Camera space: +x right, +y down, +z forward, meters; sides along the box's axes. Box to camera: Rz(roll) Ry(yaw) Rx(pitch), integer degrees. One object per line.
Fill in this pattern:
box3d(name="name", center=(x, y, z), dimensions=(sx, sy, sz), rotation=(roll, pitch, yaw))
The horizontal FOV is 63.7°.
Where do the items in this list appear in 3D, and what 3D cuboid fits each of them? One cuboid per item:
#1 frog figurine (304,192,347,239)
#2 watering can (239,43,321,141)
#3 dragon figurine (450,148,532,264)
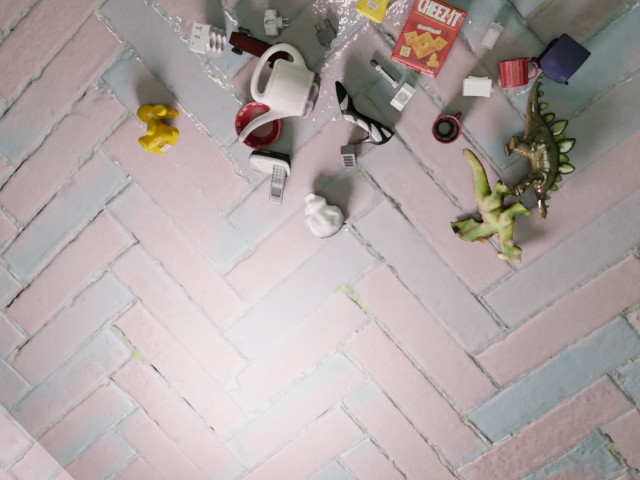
box3d(name="frog figurine", center=(0.005, -0.089, 1.778), dimensions=(0.136, 0.125, 0.157), rotation=(-14, 114, 31))
box3d(name="watering can", center=(-0.125, -0.462, 1.688), dimensions=(0.224, 0.104, 0.347), rotation=(18, 93, -10))
box3d(name="dragon figurine", center=(0.543, -0.089, 1.712), dimensions=(0.410, 0.124, 0.239), rotation=(45, 113, -1))
